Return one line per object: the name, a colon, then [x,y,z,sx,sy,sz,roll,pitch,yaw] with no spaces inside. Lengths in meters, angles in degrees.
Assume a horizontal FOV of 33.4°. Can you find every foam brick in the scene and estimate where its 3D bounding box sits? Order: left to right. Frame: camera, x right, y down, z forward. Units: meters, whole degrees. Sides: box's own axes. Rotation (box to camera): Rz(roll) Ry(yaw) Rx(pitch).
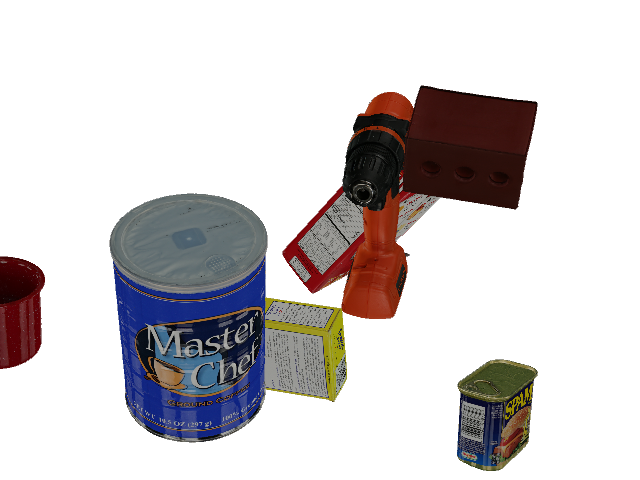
foam brick: [0.096,-0.060,0.693,0.078,0.051,0.053,9,-40,9]

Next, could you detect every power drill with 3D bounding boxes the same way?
power drill: [0.052,-0.024,0.983,0.057,0.188,0.184,8,31,10]

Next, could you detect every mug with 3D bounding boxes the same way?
mug: [-0.322,0.080,1.053,0.093,0.081,0.117,8,30,4]

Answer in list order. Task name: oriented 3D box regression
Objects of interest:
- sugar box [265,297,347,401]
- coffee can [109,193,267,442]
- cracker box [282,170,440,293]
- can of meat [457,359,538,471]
sugar box: [-0.064,0.102,1.070,0.176,0.093,0.048,9,35,20]
coffee can: [-0.088,0.053,0.736,0.103,0.140,0.103,2,36,-1]
cracker box: [0.072,-0.045,1.250,0.163,0.072,0.214,-26,-18,-52]
can of meat: [0.183,0.182,1.115,0.058,0.084,0.101,12,19,32]
